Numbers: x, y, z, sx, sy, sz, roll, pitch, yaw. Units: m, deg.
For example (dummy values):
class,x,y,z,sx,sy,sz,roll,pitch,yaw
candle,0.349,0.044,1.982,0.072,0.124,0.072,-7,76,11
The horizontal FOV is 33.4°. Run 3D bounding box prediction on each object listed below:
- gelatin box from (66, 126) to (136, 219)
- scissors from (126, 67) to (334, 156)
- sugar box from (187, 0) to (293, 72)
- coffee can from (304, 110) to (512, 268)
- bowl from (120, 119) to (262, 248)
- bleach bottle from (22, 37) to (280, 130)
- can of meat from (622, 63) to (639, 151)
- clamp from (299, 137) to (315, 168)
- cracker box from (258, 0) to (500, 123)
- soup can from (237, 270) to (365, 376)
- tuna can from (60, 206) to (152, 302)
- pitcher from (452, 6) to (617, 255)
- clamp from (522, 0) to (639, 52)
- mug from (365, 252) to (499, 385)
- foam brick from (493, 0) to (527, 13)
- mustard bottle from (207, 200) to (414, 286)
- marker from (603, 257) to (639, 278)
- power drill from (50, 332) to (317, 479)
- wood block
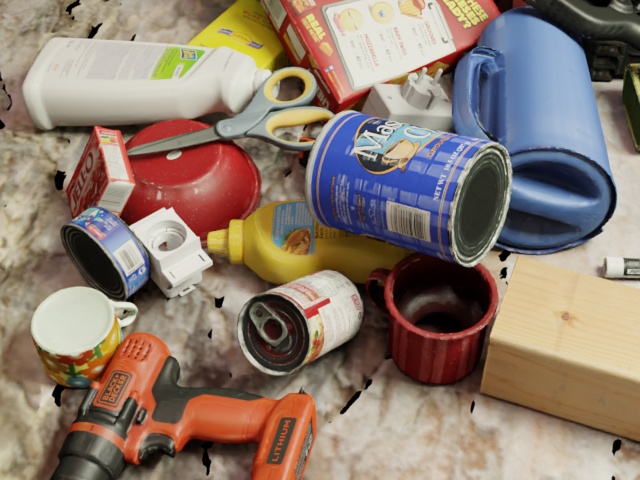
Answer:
class,x,y,z,sx,sy,sz,roll,pitch,yaw
gelatin box,-0.208,-0.049,1.001,0.030,0.089,0.073,7,45,-33
scissors,-0.083,-0.123,1.022,0.201,0.016,0.096,0,69,-6
sugar box,-0.057,-0.232,1.177,0.093,0.048,0.176,28,58,19
coffee can,0.073,-0.044,0.881,0.140,0.103,0.102,17,51,32
bowl,-0.138,-0.066,1.035,0.162,0.055,0.162,-1,50,1
bleach bottle,-0.167,-0.156,1.085,0.251,0.068,0.102,4,50,14
can of meat,0.357,-0.137,1.079,0.084,0.057,0.102,-3,49,3
clamp,0.048,-0.068,1.016,0.172,0.039,0.120,8,15,23
cracker box,0.064,-0.238,1.126,0.213,0.072,0.164,-26,81,-19
soup can,-0.014,0.066,0.882,0.069,0.068,0.102,26,21,22
tuna can,-0.190,0.013,0.950,0.086,0.086,0.033,33,57,26
pitcher,0.197,-0.120,1.017,0.145,0.149,0.242,0,47,6
clamp,0.296,-0.218,1.054,0.209,0.036,0.164,7,47,-20
mug,0.089,0.063,0.901,0.117,0.081,0.093,25,55,21
foam brick,0.201,-0.260,1.173,0.053,0.078,0.051,29,57,26
mustard bottle,-0.006,0.002,0.970,0.191,0.058,0.096,0,40,2
marker,0.319,0.027,0.966,0.121,0.020,0.020,2,50,3
power drill,-0.107,0.165,0.837,0.188,0.057,0.184,12,51,12
wood block,0.245,0.097,0.863,0.206,0.090,0.090,16,53,14
